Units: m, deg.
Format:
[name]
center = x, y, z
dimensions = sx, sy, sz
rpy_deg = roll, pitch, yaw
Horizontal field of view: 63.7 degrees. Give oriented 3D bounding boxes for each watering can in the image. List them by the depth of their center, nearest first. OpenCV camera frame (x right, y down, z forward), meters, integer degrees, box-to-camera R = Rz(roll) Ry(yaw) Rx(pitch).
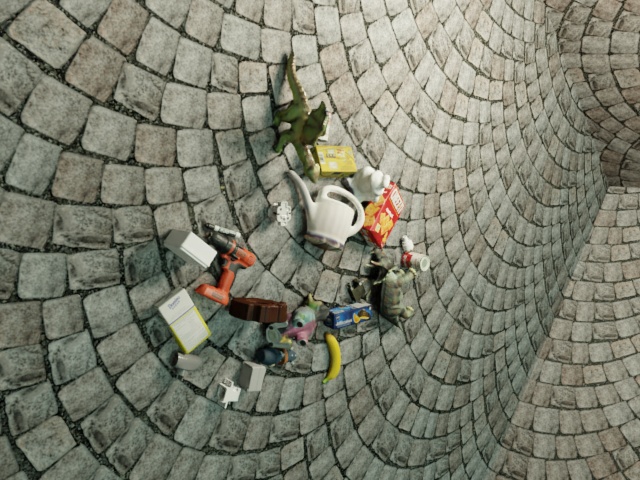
[watering can]
center = 0.005, -0.089, 1.765
dimensions = 0.345, 0.104, 0.226
rpy_deg = 22, 79, -29

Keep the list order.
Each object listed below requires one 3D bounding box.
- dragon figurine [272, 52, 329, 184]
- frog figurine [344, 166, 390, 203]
[dragon figurine]
center = -0.040, -0.379, 1.589
dimensions = 0.123, 0.244, 0.406
rpy_deg = -8, 104, -36
[frog figurine]
center = 0.187, -0.205, 1.857
dimensions = 0.122, 0.158, 0.139
rpy_deg = 17, 57, -53
